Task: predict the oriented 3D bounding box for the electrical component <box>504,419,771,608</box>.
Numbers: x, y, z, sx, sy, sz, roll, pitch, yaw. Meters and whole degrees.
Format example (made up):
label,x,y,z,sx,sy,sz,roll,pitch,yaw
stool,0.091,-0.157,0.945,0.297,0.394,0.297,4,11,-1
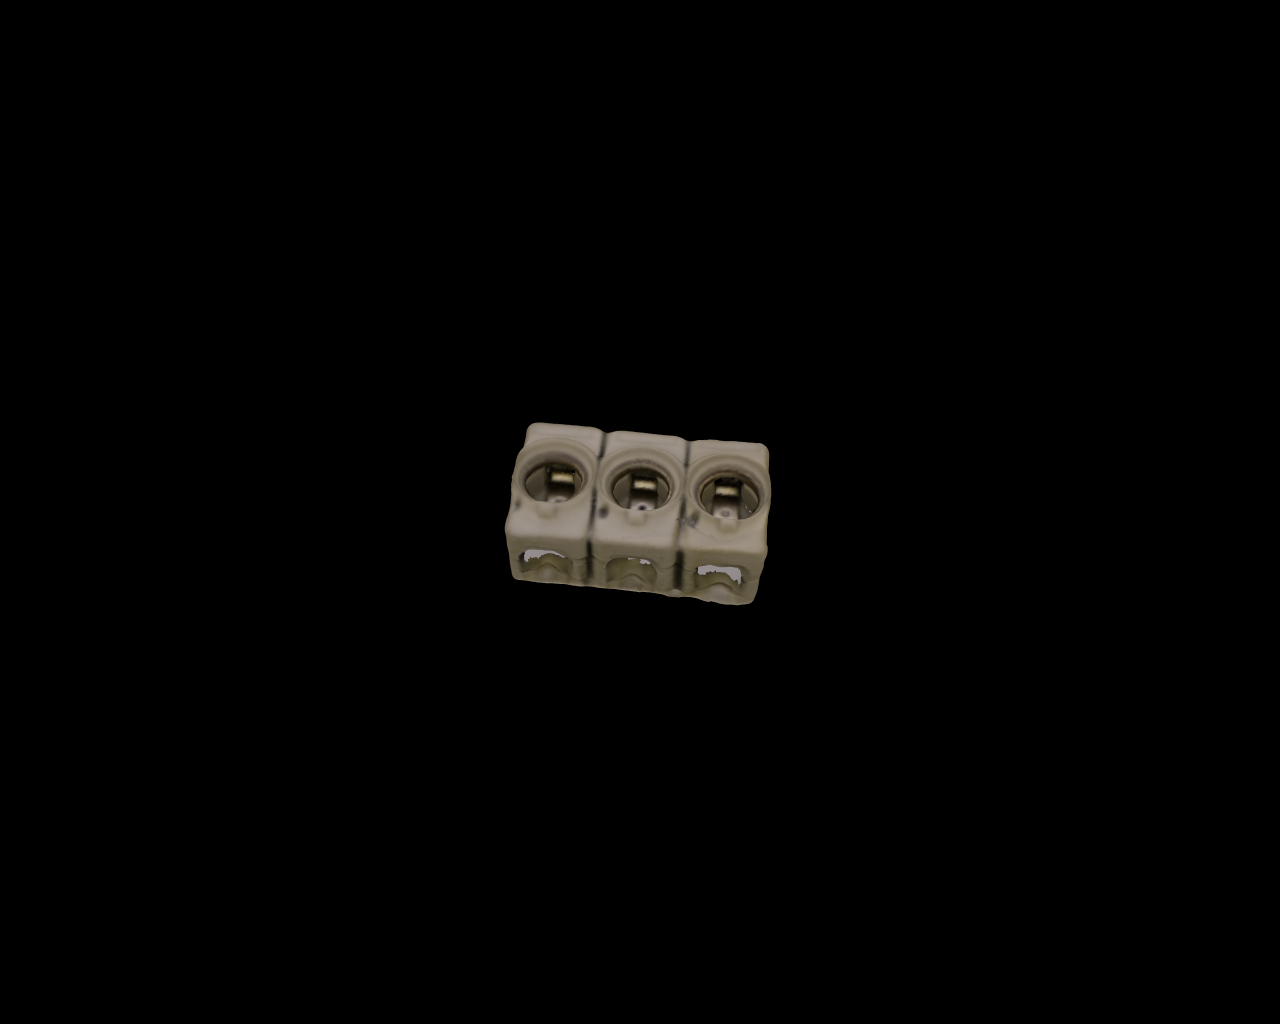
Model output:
label,x,y,z,sx,sy,sz,roll,pitch,yaw
electrical component,0.001,-0.003,0.650,0.150,0.090,0.061,5,-37,4
